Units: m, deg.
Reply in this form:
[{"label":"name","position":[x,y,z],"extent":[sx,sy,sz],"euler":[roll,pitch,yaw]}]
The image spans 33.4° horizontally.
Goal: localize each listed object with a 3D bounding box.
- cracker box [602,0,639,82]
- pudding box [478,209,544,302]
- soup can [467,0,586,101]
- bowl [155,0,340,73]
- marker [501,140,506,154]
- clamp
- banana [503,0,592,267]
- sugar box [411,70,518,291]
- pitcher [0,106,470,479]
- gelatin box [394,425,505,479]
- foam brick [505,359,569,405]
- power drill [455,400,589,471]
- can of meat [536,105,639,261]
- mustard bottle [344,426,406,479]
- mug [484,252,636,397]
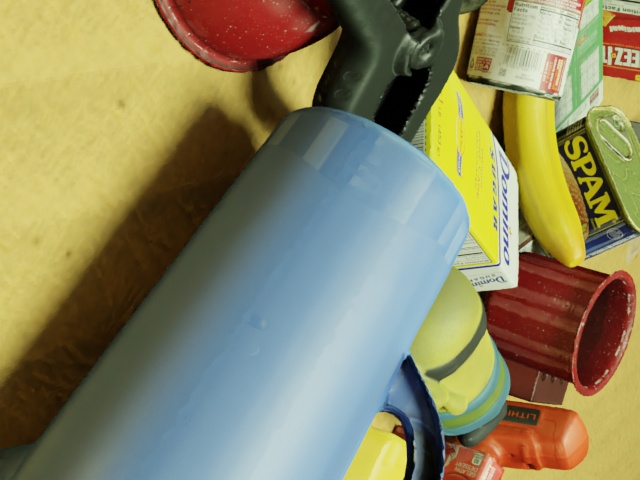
[{"label":"cracker box","position":[0.291,-0.261,0.883],"extent":[0.164,0.072,0.214],"euler":[-44,138,-35]},{"label":"pudding box","position":[0.148,0.034,0.842],"extent":[0.113,0.039,0.090],"euler":[-32,128,-47]},{"label":"soup can","position":[0.142,-0.151,0.722],"extent":[0.068,0.069,0.102],"euler":[-1,106,-55]},{"label":"bowl","position":[-0.011,-0.156,0.510],"extent":[0.161,0.055,0.162],"euler":[-29,128,-46]},{"label":"marker","position":[0.142,-0.059,0.807],"extent":[0.020,0.020,0.121],"euler":[34,76,-55]},{"label":"clamp","position":[0.047,-0.110,0.526],"extent":[0.164,0.036,0.210],"euler":[-36,155,-24]},{"label":"banana","position":[0.161,-0.079,0.767],"extent":[0.037,0.070,0.198],"euler":[3,86,-27]},{"label":"sugar box","position":[0.085,-0.040,0.686],"extent":[0.176,0.048,0.093],"euler":[40,49,-53]},{"label":"pitcher","position":[-0.023,0.067,0.489],"extent":[0.149,0.145,0.242],"euler":[47,68,-39]},{"label":"gelatin box","position":[0.077,0.178,0.757],"extent":[0.030,0.089,0.073],"euler":[45,67,-39]},{"label":"foam brick","position":[0.176,0.106,0.903],"extent":[0.078,0.051,0.053],"euler":[16,91,-56]},{"label":"power drill","position":[0.135,0.203,0.786],"extent":[0.187,0.185,0.057],"euler":[-51,135,-42]},{"label":"can of meat","position":[0.201,-0.038,0.806],"extent":[0.057,0.084,0.102],"euler":[-11,76,-44]},{"label":"mustard bottle","position":[0.003,0.215,0.695],"extent":[0.191,0.058,0.096],"euler":[-62,158,-14]},{"label":"mug","position":[0.179,0.055,0.782],"extent":[0.117,0.082,0.093],"euler":[-10,113,-49]}]
